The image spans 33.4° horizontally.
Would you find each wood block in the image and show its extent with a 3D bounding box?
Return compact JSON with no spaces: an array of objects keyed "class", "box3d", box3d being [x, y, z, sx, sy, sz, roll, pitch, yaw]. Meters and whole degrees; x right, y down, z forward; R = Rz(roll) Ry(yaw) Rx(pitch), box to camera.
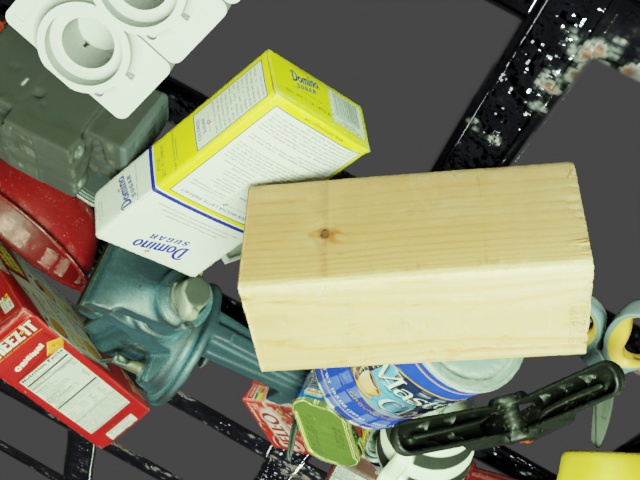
[{"class":"wood block","box3d":[0.060,0.018,0.675,0.206,0.091,0.090,-4,137,7]}]

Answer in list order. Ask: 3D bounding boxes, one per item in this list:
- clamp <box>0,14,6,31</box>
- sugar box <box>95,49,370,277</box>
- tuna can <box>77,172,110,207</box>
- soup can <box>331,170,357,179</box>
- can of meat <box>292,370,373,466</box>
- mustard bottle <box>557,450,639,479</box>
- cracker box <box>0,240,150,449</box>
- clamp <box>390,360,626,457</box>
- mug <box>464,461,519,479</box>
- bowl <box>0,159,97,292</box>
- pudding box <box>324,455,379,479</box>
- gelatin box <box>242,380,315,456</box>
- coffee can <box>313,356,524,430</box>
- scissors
[{"class":"clamp","box3d":[-0.304,-0.154,0.843,0.172,0.039,0.120,-17,130,44]},{"class":"sugar box","box3d":[-0.062,-0.045,0.714,0.176,0.048,0.093,-32,140,31]},{"class":"tuna can","box3d":[-0.178,-0.063,0.870,0.086,0.033,0.086,20,145,15]},{"class":"soup can","box3d":[-0.005,0.001,0.791,0.068,0.068,0.102,27,147,4]},{"class":"can of meat","box3d":[0.020,0.138,0.936,0.057,0.083,0.102,11,142,23]},{"class":"mustard bottle","box3d":[0.290,0.201,0.835,0.192,0.058,0.096,-9,140,43]},{"class":"cracker box","box3d":[-0.272,0.089,1.013,0.164,0.072,0.213,45,175,40]},{"class":"clamp","box3d":[0.137,0.137,0.808,0.164,0.036,0.210,-15,163,3]},{"class":"mug","box3d":[0.171,0.261,0.991,0.081,0.093,0.117,13,174,16]},{"class":"bowl","box3d":[-0.249,-0.026,0.934,0.162,0.055,0.162,33,160,13]},{"class":"pudding box","box3d":[0.063,0.256,1.102,0.113,0.039,0.090,29,148,6]},{"class":"gelatin box","box3d":[-0.028,0.183,1.081,0.073,0.030,0.089,6,140,32]},{"class":"coffee can","box3d":[0.071,0.080,0.804,0.102,0.102,0.141,38,146,-12]},{"class":"scissors","box3d":[0.200,0.096,0.806,0.096,0.016,0.202,26,147,9]}]
